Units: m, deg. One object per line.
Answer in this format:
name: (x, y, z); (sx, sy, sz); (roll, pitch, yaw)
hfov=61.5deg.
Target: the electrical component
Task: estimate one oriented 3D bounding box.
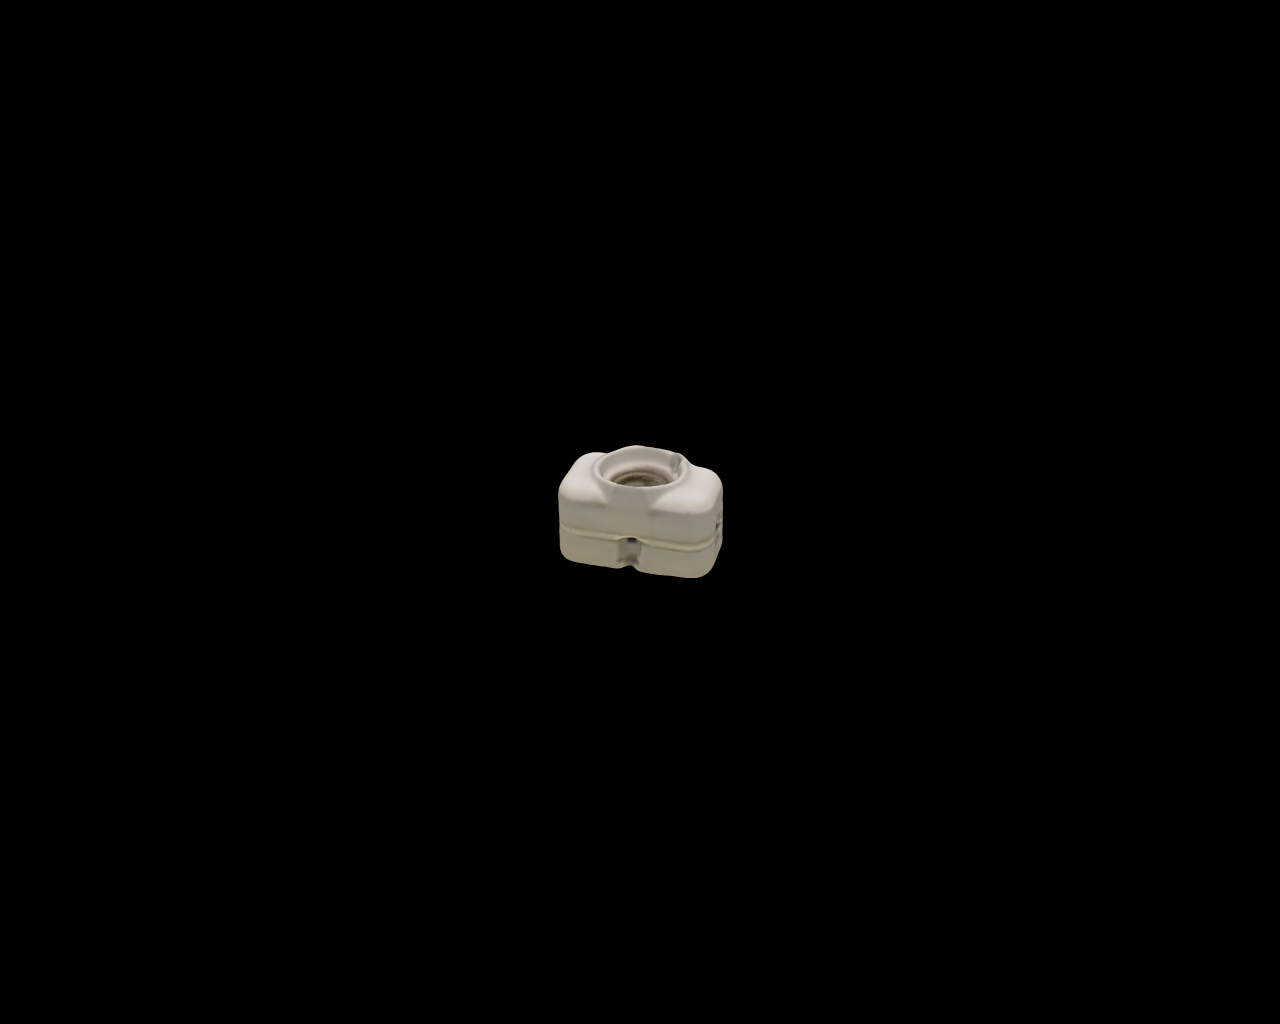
electrical component: (0.001, -0.003, 0.650); (0.095, 0.059, 0.054); (8, 32, 14)
